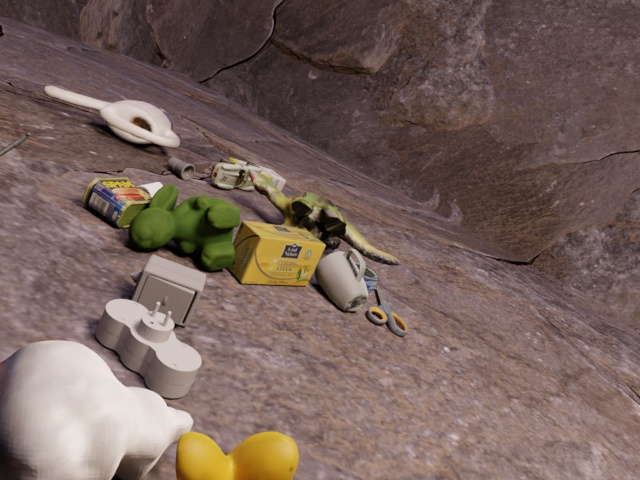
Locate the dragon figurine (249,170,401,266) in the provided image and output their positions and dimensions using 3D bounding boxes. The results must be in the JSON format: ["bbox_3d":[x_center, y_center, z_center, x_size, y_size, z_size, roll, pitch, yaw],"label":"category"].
[{"bbox_3d":[0.004,-0.064,1.263,0.410,0.120,0.247,24,26,-5],"label":"dragon figurine"}]

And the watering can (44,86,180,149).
[{"bbox_3d":[-0.536,-0.339,1.396,0.347,0.103,0.227,25,14,-8],"label":"watering can"}]

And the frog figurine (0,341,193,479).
[{"bbox_3d":[-0.177,0.143,0.413,0.159,0.122,0.138,5,4,-27],"label":"frog figurine"}]
